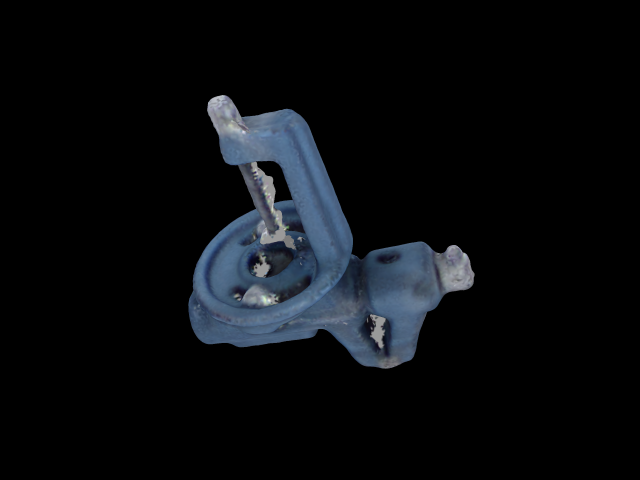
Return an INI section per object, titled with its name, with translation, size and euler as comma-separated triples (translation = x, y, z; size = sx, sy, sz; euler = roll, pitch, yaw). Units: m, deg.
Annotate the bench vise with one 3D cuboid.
[bench vise]
translation = 0.001, -0.006, 0.409
size = 0.207, 0.220, 0.121
euler = -10, 44, -11
